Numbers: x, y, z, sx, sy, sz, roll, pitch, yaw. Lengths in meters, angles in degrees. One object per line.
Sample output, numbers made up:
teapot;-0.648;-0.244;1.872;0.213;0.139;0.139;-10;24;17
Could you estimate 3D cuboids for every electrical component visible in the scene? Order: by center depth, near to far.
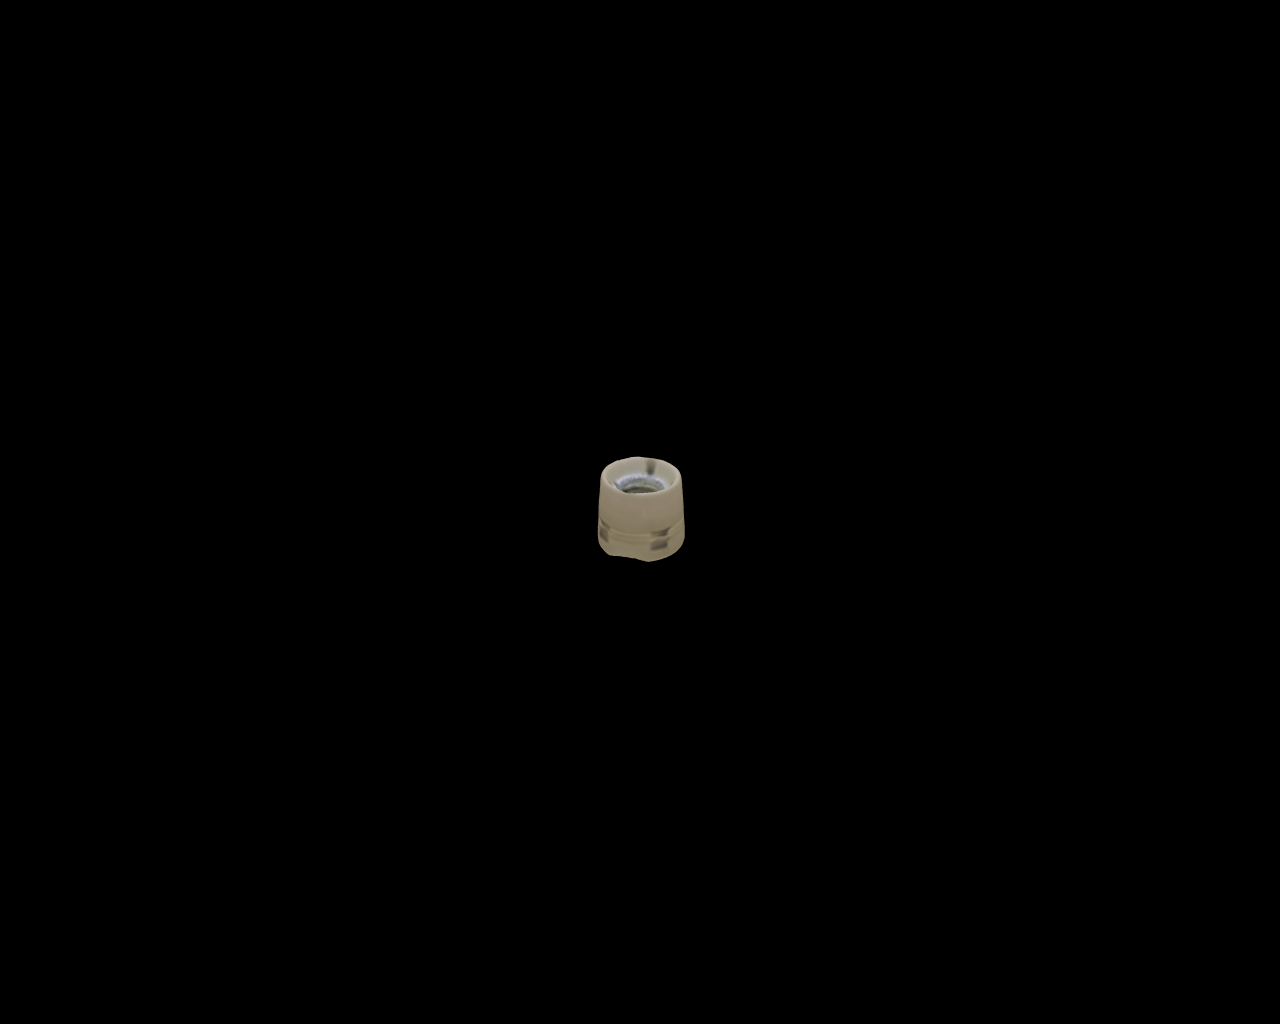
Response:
electrical component;0.001;-0.003;0.650;0.055;0.047;0.055;0;31;0
